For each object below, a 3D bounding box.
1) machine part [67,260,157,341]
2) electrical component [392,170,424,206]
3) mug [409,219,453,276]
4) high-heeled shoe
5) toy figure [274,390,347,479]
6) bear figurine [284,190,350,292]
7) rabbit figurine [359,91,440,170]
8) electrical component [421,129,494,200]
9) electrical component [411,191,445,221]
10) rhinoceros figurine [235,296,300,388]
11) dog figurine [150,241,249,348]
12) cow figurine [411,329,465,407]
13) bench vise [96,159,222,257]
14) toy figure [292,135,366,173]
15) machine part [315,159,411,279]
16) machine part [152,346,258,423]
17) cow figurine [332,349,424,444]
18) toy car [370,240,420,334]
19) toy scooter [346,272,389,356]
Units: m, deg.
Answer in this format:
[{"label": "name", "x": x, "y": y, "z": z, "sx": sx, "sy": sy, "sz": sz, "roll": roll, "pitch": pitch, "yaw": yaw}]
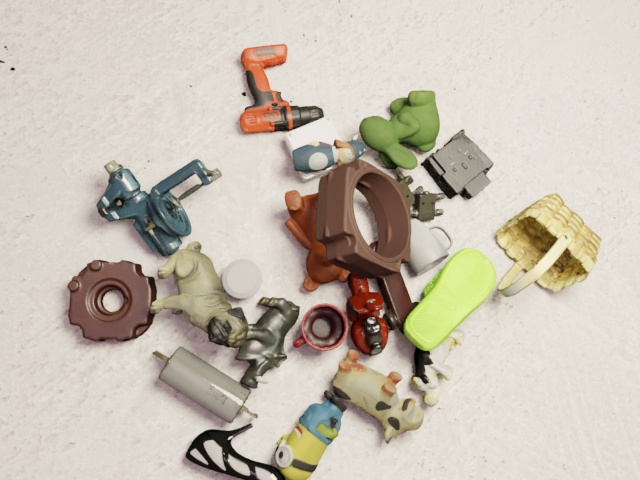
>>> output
[{"label": "machine part", "x": -0.416, "y": 0.122, "z": 1.079, "sx": 0.179, "sy": 0.056, "sz": 0.179, "roll": 1, "pitch": 82, "yaw": -6}, {"label": "electrical component", "x": 0.168, "y": -0.103, "z": 1.171, "sx": 0.102, "sy": 0.045, "sz": 0.078, "roll": -47, "pitch": 116, "yaw": -7}, {"label": "mug", "x": 0.220, "y": 0.004, "z": 1.139, "sx": 0.109, "sy": 0.080, "sz": 0.107, "roll": -33, "pitch": 75, "yaw": -3}, {"label": "high-heeled shoe", "x": -0.150, "y": 0.472, "z": 1.037, "sx": 0.145, "sy": 0.086, "sz": 0.249, "roll": -29, "pitch": 81, "yaw": -5}, {"label": "toy figure", "x": -0.015, "y": 0.389, "z": 1.060, "sx": 0.089, "sy": 0.082, "sz": 0.180, "roll": 41, "pitch": 78, "yaw": 4}, {"label": "bear figurine", "x": -0.002, "y": -0.002, "z": 1.099, "sx": 0.120, "sy": 0.132, "sz": 0.196, "roll": -11, "pitch": 76, "yaw": -9}, {"label": "rabbit figurine", "x": 0.160, "y": -0.229, "z": 1.154, "sx": 0.170, "sy": 0.121, "sz": 0.159, "roll": -18, "pitch": 105, "yaw": -22}, {"label": "electrical component", "x": 0.309, "y": -0.157, "z": 1.183, "sx": 0.115, "sy": 0.058, "sz": 0.134, "roll": -40, "pitch": 86, "yaw": -7}, {"label": "electrical component", "x": 0.228, "y": -0.075, "z": 1.165, "sx": 0.094, "sy": 0.021, "sz": 0.063, "roll": -5, "pitch": 105, "yaw": -20}, {"label": "rhinoceros figurine", "x": -0.109, "y": 0.203, "z": 1.083, "sx": 0.112, "sy": 0.073, "sz": 0.190, "roll": 36, "pitch": 70, "yaw": -21}, {"label": "dog figurine", "x": -0.207, "y": 0.104, "z": 1.036, "sx": 0.191, "sy": 0.121, "sz": 0.172, "roll": 15, "pitch": 97, "yaw": 21}, {"label": "cow figurine", "x": 0.227, "y": 0.251, "z": 1.106, "sx": 0.098, "sy": 0.068, "sz": 0.167, "roll": 22, "pitch": 77, "yaw": 5}, {"label": "bench vise", "x": -0.313, "y": -0.093, "z": 1.078, "sx": 0.241, "sy": 0.129, "sz": 0.223, "roll": -31, "pitch": 93, "yaw": 9}, {"label": "toy figure", "x": 0.021, "y": -0.172, "z": 1.102, "sx": 0.155, "sy": 0.064, "sz": 0.058, "roll": -9, "pitch": 60, "yaw": -3}, {"label": "machine part", "x": 0.090, "y": -0.039, "z": 1.036, "sx": 0.201, "sy": 0.087, "sz": 0.201, "roll": 23, "pitch": 61, "yaw": -38}, {"label": "machine part", "x": -0.226, "y": 0.285, "z": 1.058, "sx": 0.243, "sy": 0.079, "sz": 0.079, "roll": 33, "pitch": 80, "yaw": 1}, {"label": "cow figurine", "x": 0.114, "y": 0.319, "z": 1.070, "sx": 0.195, "sy": 0.085, "sz": 0.127, "roll": 26, "pitch": 120, "yaw": 12}, {"label": "toy car", "x": 0.150, "y": 0.098, "z": 1.132, "sx": 0.089, "sy": 0.053, "sz": 0.202, "roll": -18, "pitch": 84, "yaw": -27}, {"label": "toy scooter", "x": 0.096, "y": 0.153, "z": 1.063, "sx": 0.075, "sy": 0.135, "sz": 0.183, "roll": -13, "pitch": 97, "yaw": -7}]
